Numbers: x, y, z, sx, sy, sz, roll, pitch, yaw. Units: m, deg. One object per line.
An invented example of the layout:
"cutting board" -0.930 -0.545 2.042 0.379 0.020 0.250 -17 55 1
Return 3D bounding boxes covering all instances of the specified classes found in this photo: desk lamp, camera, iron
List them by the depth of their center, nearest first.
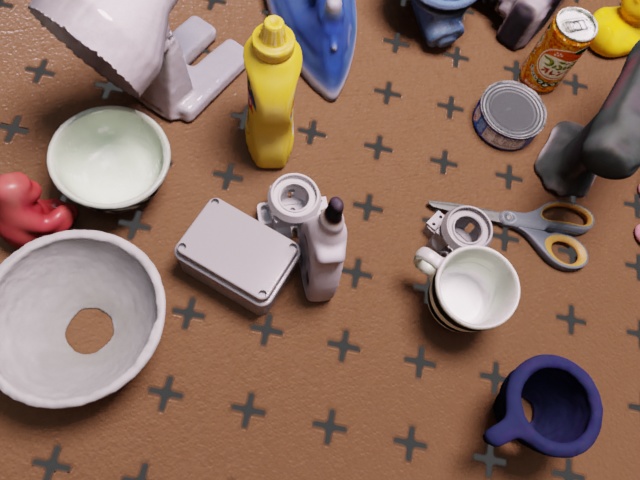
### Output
"desk lamp" -0.174 -0.221 0.599 0.118 0.213 0.203 35 68 8
"iron" -0.001 -0.317 0.698 0.119 0.141 0.258 -9 70 -11
"camera" 0.268 -0.358 0.771 0.136 0.101 0.143 38 69 9

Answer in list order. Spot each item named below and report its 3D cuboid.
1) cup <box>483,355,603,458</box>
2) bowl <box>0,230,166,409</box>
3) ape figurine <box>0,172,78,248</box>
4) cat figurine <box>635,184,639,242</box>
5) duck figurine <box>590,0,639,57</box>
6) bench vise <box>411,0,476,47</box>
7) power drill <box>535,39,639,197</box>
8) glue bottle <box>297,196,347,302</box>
"cup" 0.198 0.170 0.555 0.118 0.095 0.091 -23 73 -15
"bowl" -0.228 0.078 0.548 0.167 0.074 0.167 3 68 -6
"ape figurine" -0.296 -0.036 0.575 0.077 0.092 0.076 44 70 11
"cat figurine" 0.431 -0.061 0.665 0.067 0.118 0.128 14 67 -1
"duck figurine" 0.419 -0.306 0.778 0.105 0.086 0.077 -33 76 -18
"bench vise" 0.131 -0.375 0.696 0.122 0.219 0.207 -34 76 -18
"power drill" 0.331 -0.144 0.636 0.075 0.208 0.230 31 68 6
"glue bottle" 0.005 0.002 0.555 0.037 0.173 0.078 -6 69 -9
